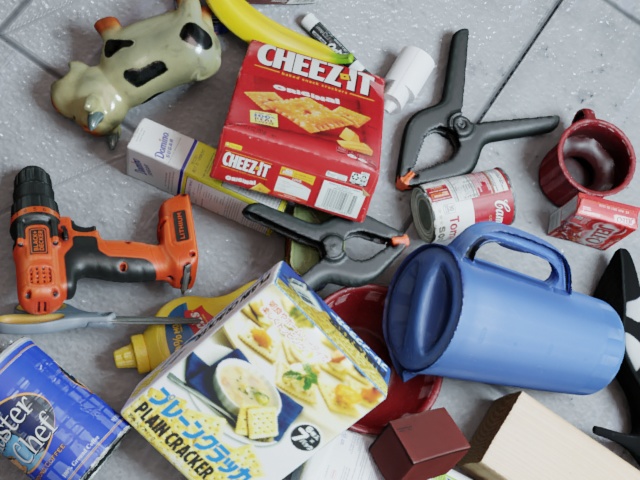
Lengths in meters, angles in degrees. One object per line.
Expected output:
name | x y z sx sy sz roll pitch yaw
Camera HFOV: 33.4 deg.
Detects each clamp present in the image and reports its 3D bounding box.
clamp | 0.003 0.004 1.089 0.171 0.039 0.120 -15 83 -17
clamp | 0.171 -0.127 1.244 0.164 0.036 0.210 38 74 2

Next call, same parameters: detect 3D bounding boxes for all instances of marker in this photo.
marker | 0.025 -0.218 1.253 0.121 0.020 0.020 46 72 4

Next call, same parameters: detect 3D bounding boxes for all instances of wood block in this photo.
wood block | 0.262 0.258 1.128 0.206 0.090 0.090 34 72 0

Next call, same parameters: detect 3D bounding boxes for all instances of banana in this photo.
banana | -0.058 -0.241 1.206 0.197 0.070 0.037 23 59 -25

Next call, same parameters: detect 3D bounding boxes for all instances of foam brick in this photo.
foam brick | 0.100 0.210 1.077 0.078 0.051 0.053 -7 51 -35

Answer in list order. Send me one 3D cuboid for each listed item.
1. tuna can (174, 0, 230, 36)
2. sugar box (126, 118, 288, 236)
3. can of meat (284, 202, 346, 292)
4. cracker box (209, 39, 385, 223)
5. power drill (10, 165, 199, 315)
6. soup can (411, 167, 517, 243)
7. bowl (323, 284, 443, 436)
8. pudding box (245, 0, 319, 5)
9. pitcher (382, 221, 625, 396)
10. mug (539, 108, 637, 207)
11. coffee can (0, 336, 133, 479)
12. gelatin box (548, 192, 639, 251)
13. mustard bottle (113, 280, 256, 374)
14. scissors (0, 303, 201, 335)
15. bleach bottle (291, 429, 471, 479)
tuna can | -0.126 -0.282 1.236 0.086 0.034 0.086 3 74 -9
sugar box | -0.120 -0.066 1.147 0.176 0.093 0.048 26 72 -3
can of meat | -0.008 0.001 1.153 0.057 0.084 0.102 6 74 -9
cracker box | -0.017 -0.123 1.134 0.164 0.072 0.213 16 35 -6
power drill | -0.227 -0.007 1.117 0.187 0.057 0.184 -4 53 -15
soup can | 0.161 -0.039 1.202 0.102 0.068 0.068 -13 78 -13
bowl | 0.048 0.130 1.136 0.162 0.055 0.162 6 72 -18
pudding box | -0.052 -0.320 1.237 0.113 0.039 0.090 -8 76 -39
pitcher | 0.201 0.083 1.109 0.242 0.149 0.145 14 65 -29
mug | 0.304 -0.094 1.235 0.093 0.081 0.117 2 75 -9
coffee can | -0.270 0.178 1.049 0.140 0.103 0.102 39 72 2
gelatin box | 0.310 -0.020 1.212 0.073 0.089 0.030 15 72 -6
mustard bottle | -0.120 0.104 1.119 0.191 0.058 0.096 -12 77 -13
scissors | -0.230 0.077 1.095 0.201 0.096 0.016 -2 103 -16
bleach bottle | 0.096 0.274 1.106 0.250 0.068 0.102 23 60 -5
